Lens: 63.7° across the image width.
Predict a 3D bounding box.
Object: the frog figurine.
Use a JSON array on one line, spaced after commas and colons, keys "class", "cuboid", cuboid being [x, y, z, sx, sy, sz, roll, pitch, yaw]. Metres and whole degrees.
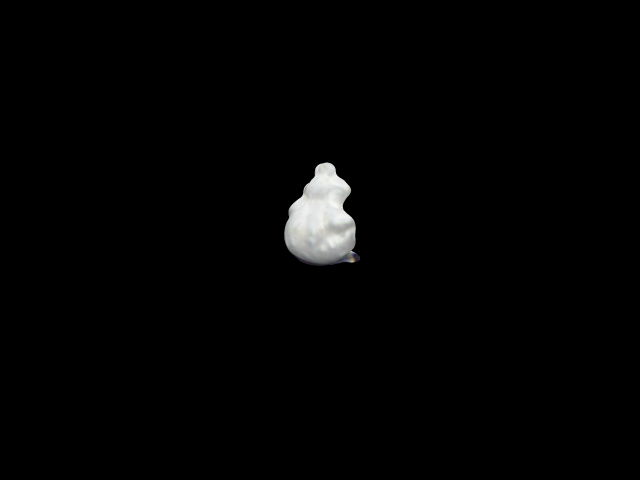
[{"class": "frog figurine", "cuboid": [0.003, -0.043, 0.850, 0.123, 0.156, 0.139, -15, 29, -29]}]
